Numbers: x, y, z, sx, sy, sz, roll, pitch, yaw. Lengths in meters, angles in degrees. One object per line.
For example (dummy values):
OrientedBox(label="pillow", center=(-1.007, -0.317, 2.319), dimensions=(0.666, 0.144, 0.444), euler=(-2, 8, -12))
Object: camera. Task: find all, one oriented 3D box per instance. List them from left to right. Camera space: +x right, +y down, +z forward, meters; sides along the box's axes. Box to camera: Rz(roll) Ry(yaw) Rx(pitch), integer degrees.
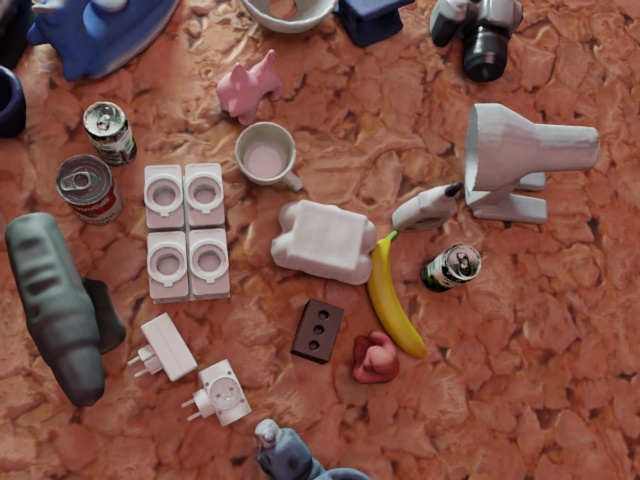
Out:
OrientedBox(label="camera", center=(0.263, -0.343, 0.947), dimensions=(0.143, 0.100, 0.137), euler=(8, 75, -8))

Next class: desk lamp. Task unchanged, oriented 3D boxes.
OrientedBox(label="desk lamp", center=(0.284, -0.110, 0.833), dimensions=(0.203, 0.213, 0.118), euler=(5, 75, -9))

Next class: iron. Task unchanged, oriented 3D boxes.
OrientedBox(label="iron", center=(-0.298, -0.353, 0.826), dimensions=(0.118, 0.141, 0.259), euler=(44, 73, 3))

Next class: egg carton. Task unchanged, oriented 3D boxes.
OrientedBox(label="egg carton", center=(0.008, 0.003, 0.830), dimensions=(0.150, 0.069, 0.107), euler=(13, 74, -7))

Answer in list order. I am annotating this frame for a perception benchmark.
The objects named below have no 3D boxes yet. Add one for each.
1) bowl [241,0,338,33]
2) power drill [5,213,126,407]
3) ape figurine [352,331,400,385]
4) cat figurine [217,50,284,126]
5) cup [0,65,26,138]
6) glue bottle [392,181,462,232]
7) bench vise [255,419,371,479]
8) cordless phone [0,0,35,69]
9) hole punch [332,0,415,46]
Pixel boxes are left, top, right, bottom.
OrientedBox(label="bowl", center=(-0.054, -0.394, 0.916), dimensions=(0.167, 0.074, 0.167), euler=(3, 76, -10))
OrientedBox(label="power drill", center=(-0.293, 0.087, 0.681), dimensions=(0.076, 0.208, 0.229), euler=(-25, 81, -15))
OrientedBox(label="ape figurine", center=(0.079, 0.166, 0.790), dimensions=(0.076, 0.092, 0.078), euler=(44, 73, 3))
OrientedBox(label="cat figurine", center=(-0.106, -0.228, 0.842), dimensions=(0.067, 0.117, 0.128), euler=(39, 73, 1))
OrientedBox(label="cup", center=(-0.454, -0.179, 0.778), dimensions=(0.118, 0.095, 0.092), euler=(-1, 76, -10))
OrientedBox(label="glue bottle", center=(0.162, -0.050, 0.817), dimensions=(0.078, 0.173, 0.037), euler=(-8, 77, -12))
OrientedBox(label="bench vise", center=(-0.007, 0.312, 0.671), dimensions=(0.207, 0.219, 0.121), euler=(33, 73, -1))
OrientedBox(label="cordless phone", center=(-0.458, -0.333, 0.769), dimensions=(0.094, 0.185, 0.148), euler=(17, 74, -5))
OrientedBox(label="hole punch", center=(0.084, -0.388, 0.931), dimensions=(0.109, 0.091, 0.101), euler=(-28, 82, -15))
